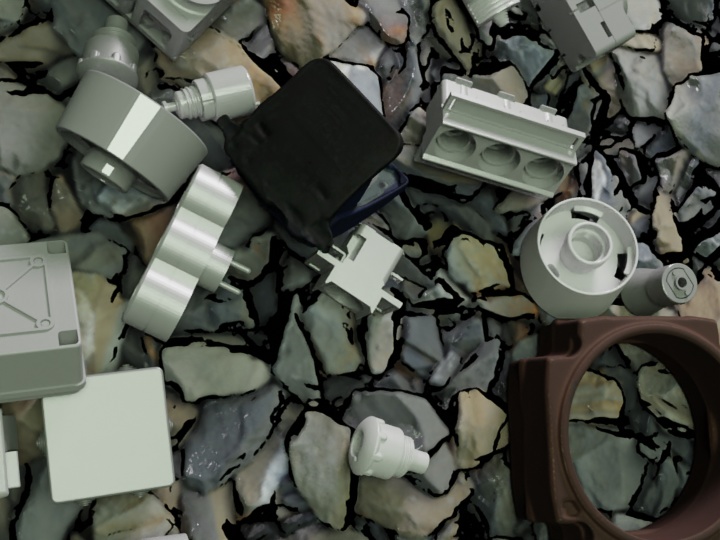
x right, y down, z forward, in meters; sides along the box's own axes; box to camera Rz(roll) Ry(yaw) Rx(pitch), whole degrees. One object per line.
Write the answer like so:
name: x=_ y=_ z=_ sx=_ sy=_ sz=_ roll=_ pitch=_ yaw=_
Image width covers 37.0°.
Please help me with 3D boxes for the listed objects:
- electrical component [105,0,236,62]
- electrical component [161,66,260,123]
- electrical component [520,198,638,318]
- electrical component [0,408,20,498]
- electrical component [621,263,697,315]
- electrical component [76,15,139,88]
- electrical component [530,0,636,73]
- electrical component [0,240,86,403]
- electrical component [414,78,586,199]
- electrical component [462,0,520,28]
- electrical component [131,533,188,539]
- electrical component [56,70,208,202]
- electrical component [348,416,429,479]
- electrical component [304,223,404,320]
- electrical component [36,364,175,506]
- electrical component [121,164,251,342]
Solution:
electrical component: x=-0.170 y=-0.256 z=0.851 sx=0.150 sy=0.062 sz=0.089 roll=42 pitch=66 yaw=-7
electrical component: x=-0.120 y=-0.138 z=0.864 sx=0.078 sy=0.040 sz=0.040 roll=-17 pitch=86 yaw=-18
electrical component: x=0.191 y=-0.011 z=0.938 sx=0.099 sy=0.064 sz=0.099 roll=3 pitch=69 yaw=-8
electrical component: x=-0.270 y=0.129 z=0.748 sx=0.061 sy=0.096 sz=0.061 roll=-5 pitch=83 yaw=-18
electrical component: x=0.264 y=0.016 z=0.942 sx=0.044 sy=0.065 sz=0.044 roll=3 pitch=81 yaw=-16
electrical component: x=-0.195 y=-0.171 z=0.847 sx=0.048 sy=0.048 sz=0.062 roll=11 pitch=62 yaw=-15
electrical component: x=0.202 y=-0.235 z=0.971 sx=0.056 sy=0.050 sz=0.089 roll=-30 pitch=91 yaw=-18
electrical component: x=-0.256 y=0.037 z=0.762 sx=0.109 sy=0.056 sz=0.108 roll=-6 pitch=47 yaw=-17
electrical component: x=0.117 y=-0.114 z=0.916 sx=0.121 sy=0.078 sz=0.063 roll=15 pitch=48 yaw=-14
electrical component: x=0.108 y=-0.251 z=0.949 sx=0.043 sy=0.043 sz=0.081 roll=-30 pitch=91 yaw=-19
electrical component: x=-0.163 y=0.238 z=0.790 sx=0.077 sy=0.044 sz=0.079 roll=-3 pitch=82 yaw=-17
electrical component: x=-0.176 y=-0.093 z=0.808 sx=0.108 sy=0.108 sz=0.060 roll=33 pitch=80 yaw=-9
electrical component: x=0.025 y=0.147 z=0.862 sx=0.062 sy=0.048 sz=0.048 roll=20 pitch=76 yaw=-20
electrical component: x=0.000 y=0.000 z=0.879 sx=0.081 sy=0.042 sz=0.063 roll=33 pitch=71 yaw=-10
electrical component: x=-0.189 y=0.122 z=0.798 sx=0.100 sy=0.048 sz=0.099 roll=-6 pitch=83 yaw=-17
electrical component: x=-0.122 y=-0.006 z=0.837 sx=0.074 sy=0.052 sz=0.138 roll=27 pitch=75 yaw=-11
